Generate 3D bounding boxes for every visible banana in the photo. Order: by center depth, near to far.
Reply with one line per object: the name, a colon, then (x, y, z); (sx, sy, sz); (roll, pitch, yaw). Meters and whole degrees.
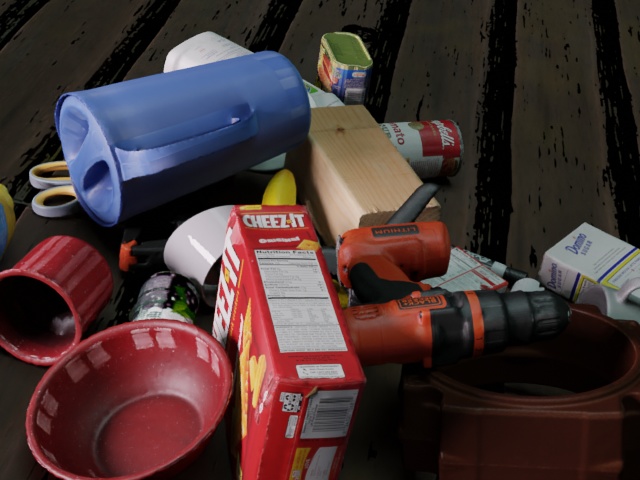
banana: (-0.021, 0.006, 1.060); (0.069, 0.037, 0.198); (-8, 51, -32)

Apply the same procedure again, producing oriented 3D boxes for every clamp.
clamp: (0.046, 0.053, 0.989); (0.210, 0.036, 0.164); (-21, 78, -9)
clamp: (-0.145, -0.016, 1.079); (0.120, 0.039, 0.171); (28, 32, 35)

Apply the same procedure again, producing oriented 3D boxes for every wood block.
wood block: (0.039, -0.054, 1.131); (0.090, 0.090, 0.206); (-6, 38, -20)

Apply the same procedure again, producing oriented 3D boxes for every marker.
marker: (0.162, 0.024, 1.113); (0.121, 0.020, 0.020); (21, 36, 16)

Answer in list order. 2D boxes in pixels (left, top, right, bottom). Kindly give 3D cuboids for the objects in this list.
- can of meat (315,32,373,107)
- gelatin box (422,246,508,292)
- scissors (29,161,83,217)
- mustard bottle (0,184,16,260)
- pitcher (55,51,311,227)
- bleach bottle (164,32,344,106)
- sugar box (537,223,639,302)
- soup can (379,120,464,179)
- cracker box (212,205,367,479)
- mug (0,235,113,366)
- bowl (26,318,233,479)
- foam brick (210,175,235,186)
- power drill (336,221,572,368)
can of meat: (0.029, -0.205, 1.349); (0.057, 0.084, 0.102); (-1, 36, -14)
gelatin box: (0.131, 0.048, 1.062); (0.089, 0.030, 0.073); (-21, 44, -36)
scissors: (-0.211, -0.053, 1.110); (0.202, 0.016, 0.096); (4, 40, 8)
mustard bottle: (-0.315, 0.006, 0.952); (0.058, 0.096, 0.191); (7, 35, -1)
pitcher: (-0.126, -0.110, 1.066); (0.242, 0.145, 0.149); (-22, 63, -30)
bleach bottle: (-0.063, -0.171, 1.300); (0.251, 0.068, 0.102); (28, 43, 20)
sugar box: (0.322, 0.051, 1.091); (0.176, 0.048, 0.093); (28, 39, 30)
soup can: (0.106, -0.104, 1.239); (0.102, 0.068, 0.068); (-5, 37, -19)
cracker box: (-0.035, 0.097, 0.833); (0.072, 0.164, 0.214); (1, 36, -16)
mug: (-0.241, 0.051, 0.927); (0.117, 0.093, 0.081); (-17, 20, 24)
bowl: (-0.140, 0.136, 0.823); (0.162, 0.055, 0.162); (-8, 42, 7)
foam brick: (-0.135, -0.095, 1.179); (0.078, 0.053, 0.051); (-2, 36, -15)
power drill: (0.093, 0.041, 0.882); (0.184, 0.057, 0.188); (-5, 20, -6)
